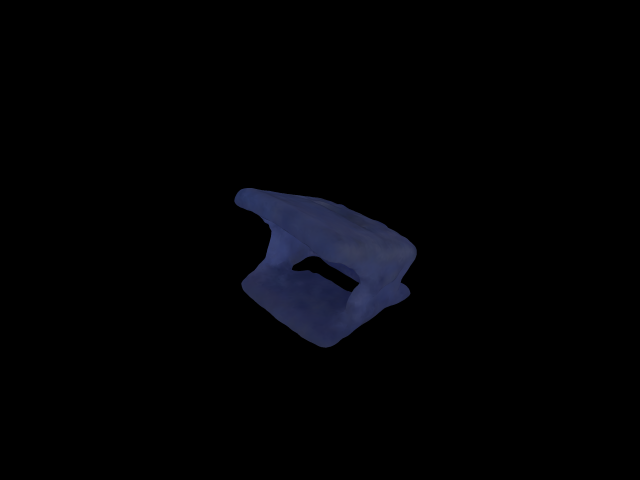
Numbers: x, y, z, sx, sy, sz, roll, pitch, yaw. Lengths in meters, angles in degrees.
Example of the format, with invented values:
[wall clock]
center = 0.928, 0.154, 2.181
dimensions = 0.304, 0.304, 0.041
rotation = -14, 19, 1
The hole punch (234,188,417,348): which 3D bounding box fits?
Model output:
[hole punch]
center = 0.004, 0.001, 0.400
dimensions = 0.101, 0.091, 0.108
rotation = -27, 41, -35
